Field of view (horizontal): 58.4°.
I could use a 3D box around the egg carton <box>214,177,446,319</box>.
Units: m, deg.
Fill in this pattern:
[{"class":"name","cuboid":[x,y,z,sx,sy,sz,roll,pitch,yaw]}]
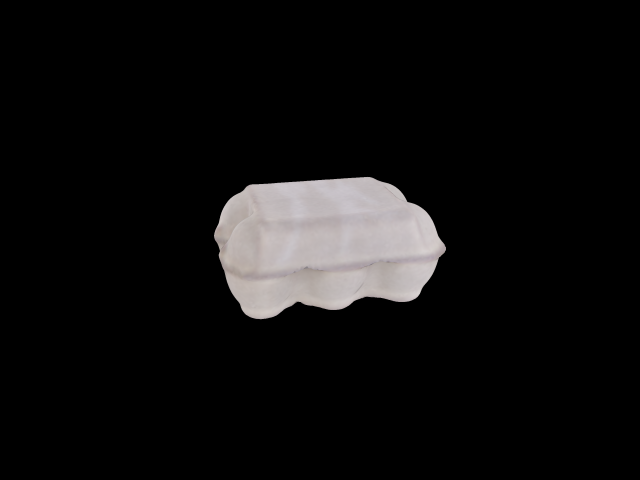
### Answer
[{"class":"egg carton","cuboid":[0.004,0.001,0.400,0.150,0.069,0.107,-6,23,-14]}]
